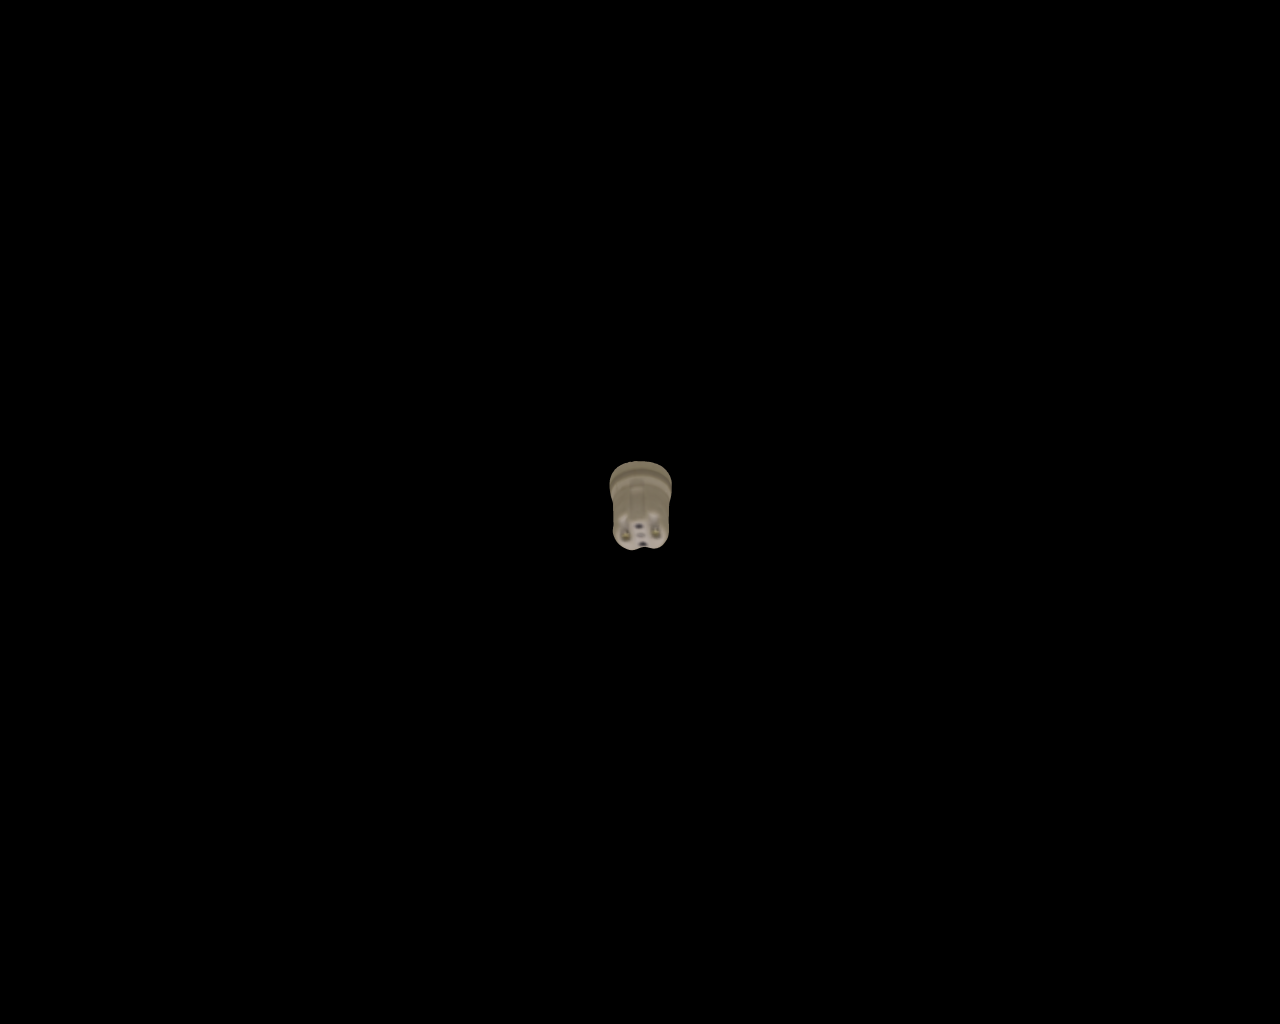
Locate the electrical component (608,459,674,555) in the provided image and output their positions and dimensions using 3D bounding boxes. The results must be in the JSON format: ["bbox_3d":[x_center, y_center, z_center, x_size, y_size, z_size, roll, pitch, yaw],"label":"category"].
[{"bbox_3d":[0.001,-0.003,0.650,0.040,0.046,0.040,0,-39,0],"label":"electrical component"}]
